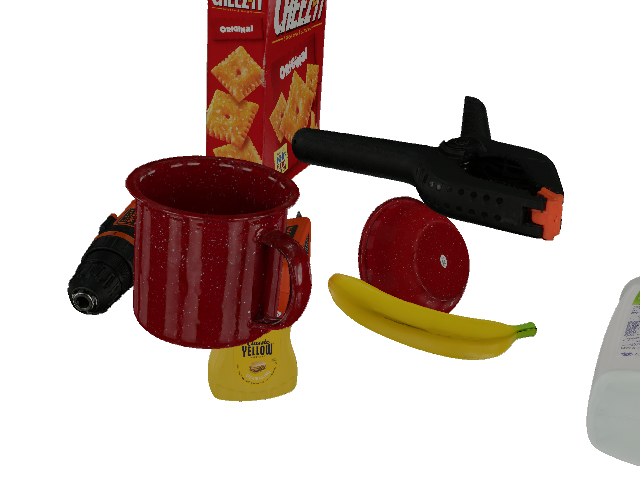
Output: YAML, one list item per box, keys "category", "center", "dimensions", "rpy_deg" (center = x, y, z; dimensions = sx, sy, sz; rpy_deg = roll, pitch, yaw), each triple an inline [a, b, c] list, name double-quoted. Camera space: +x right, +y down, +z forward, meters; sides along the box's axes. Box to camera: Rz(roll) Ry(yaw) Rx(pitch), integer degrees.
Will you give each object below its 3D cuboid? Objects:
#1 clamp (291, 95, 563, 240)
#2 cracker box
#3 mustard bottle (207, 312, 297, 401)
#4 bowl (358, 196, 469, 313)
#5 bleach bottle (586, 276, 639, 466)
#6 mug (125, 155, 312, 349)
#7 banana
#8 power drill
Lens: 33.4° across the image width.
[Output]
- category: "clamp"
  center: [0.084, -0.050, 0.730]
  dimensions: [0.164, 0.036, 0.210]
  rpy_deg: [-11, 28, -18]
- category: "cracker box"
  center: [-0.050, -0.165, 1.064]
  dimensions: [0.072, 0.214, 0.164]
  rpy_deg: [11, 22, 17]
- category: "mustard bottle"
  center: [-0.071, 0.075, 1.137]
  dimensions: [0.096, 0.192, 0.058]
  rpy_deg: [-3, 22, -13]
- category: "bowl"
  center: [0.120, 0.026, 1.218]
  dimensions: [0.161, 0.162, 0.055]
  rpy_deg: [0, -7, -41]
- category: "bleach bottle"
  center: [0.254, 0.075, 0.751]
  dimensions: [0.103, 0.068, 0.250]
  rpy_deg: [11, 21, 19]
- category: "mug"
  center: [-0.052, 0.010, 0.581]
  dimensions: [0.117, 0.081, 0.093]
  rpy_deg: [22, 28, 32]
- category: "banana"
  center: [0.082, 0.068, 0.922]
  dimensions: [0.198, 0.037, 0.069]
  rpy_deg: [15, 14, 26]
- category: "power drill"
  center: [-0.109, 0.017, 0.931]
  dimensions: [0.188, 0.057, 0.184]
  rpy_deg: [7, 29, 8]
